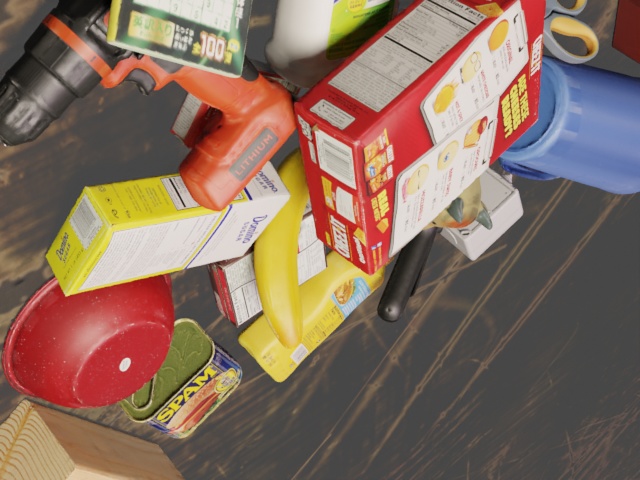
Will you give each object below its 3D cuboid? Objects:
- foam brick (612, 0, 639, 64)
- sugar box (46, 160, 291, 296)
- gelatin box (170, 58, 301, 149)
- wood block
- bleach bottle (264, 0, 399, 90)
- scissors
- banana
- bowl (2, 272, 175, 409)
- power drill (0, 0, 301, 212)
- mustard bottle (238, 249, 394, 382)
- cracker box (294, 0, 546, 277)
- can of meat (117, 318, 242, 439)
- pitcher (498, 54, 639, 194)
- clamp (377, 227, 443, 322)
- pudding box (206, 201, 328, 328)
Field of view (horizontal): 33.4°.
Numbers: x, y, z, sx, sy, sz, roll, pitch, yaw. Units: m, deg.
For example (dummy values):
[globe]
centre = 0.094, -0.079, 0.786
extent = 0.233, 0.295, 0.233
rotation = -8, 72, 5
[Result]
[foam brick]
centre = 0.357, -0.239, 1.163
extent = 0.053, 0.051, 0.078
rotation = -34, 146, -18
[sugar box]
centre = -0.117, -0.013, 0.839
extent = 0.175, 0.048, 0.093
rotation = -15, 156, -44
[gelatin box]
centre = -0.064, -0.105, 0.832
extent = 0.089, 0.030, 0.073
rotation = 3, 122, -50
[wood block]
centre = -0.211, 0.226, 0.970
extent = 0.091, 0.090, 0.205
rotation = -48, 148, 2
[bleach bottle]
centre = 0.021, -0.236, 0.758
extent = 0.102, 0.068, 0.251
rotation = -24, 140, -33
[scissors]
centre = 0.191, -0.227, 1.000
extent = 0.201, 0.016, 0.096
rotation = 19, 71, -32
[banana]
centre = -0.022, -0.008, 0.921
extent = 0.037, 0.069, 0.198
rotation = 147, -39, -73
[bowl]
centre = -0.178, 0.087, 0.887
extent = 0.161, 0.055, 0.162
rotation = -31, 146, -24
[power drill]
centre = -0.110, -0.099, 0.722
extent = 0.184, 0.057, 0.187
rotation = -48, 136, -2
[mustard bottle]
centre = 0.007, 0.055, 1.066
extent = 0.191, 0.058, 0.096
rotation = -43, 156, -6
[cracker box]
centre = 0.081, -0.099, 0.821
extent = 0.213, 0.072, 0.164
rotation = -43, 150, -21
[can of meat]
centre = -0.129, 0.132, 0.994
extent = 0.102, 0.057, 0.084
rotation = -44, 151, -3
[pitcher]
centre = 0.264, -0.119, 1.129
extent = 0.242, 0.145, 0.149
rotation = 4, 110, -47
[clamp]
centre = 0.110, -0.020, 1.093
extent = 0.164, 0.036, 0.210
rotation = -3, 114, -83
[pudding box]
centre = -0.048, 0.016, 0.978
extent = 0.113, 0.039, 0.090
rotation = -31, 144, -20
